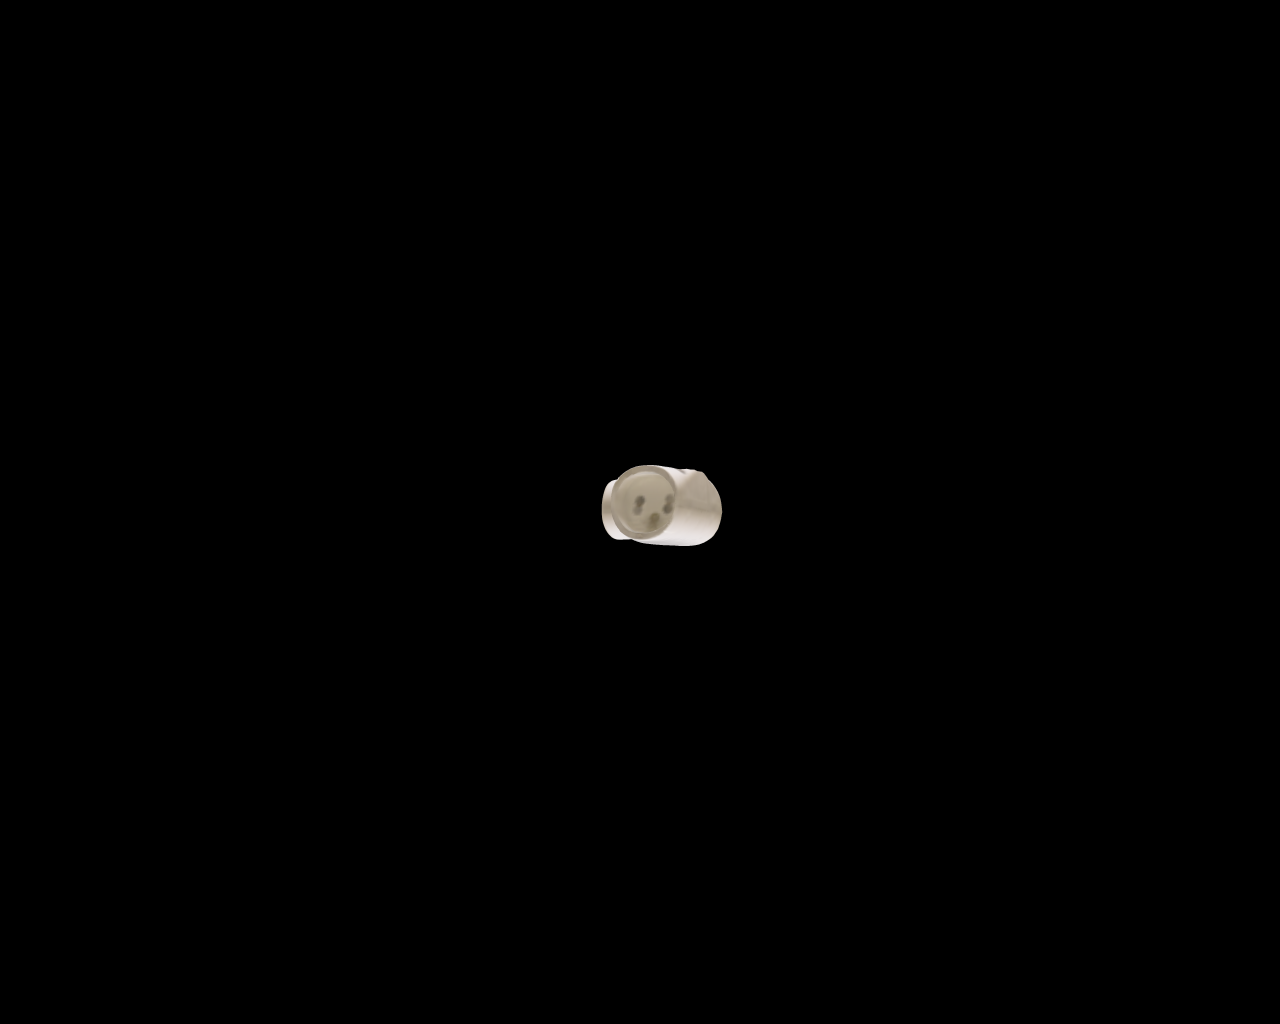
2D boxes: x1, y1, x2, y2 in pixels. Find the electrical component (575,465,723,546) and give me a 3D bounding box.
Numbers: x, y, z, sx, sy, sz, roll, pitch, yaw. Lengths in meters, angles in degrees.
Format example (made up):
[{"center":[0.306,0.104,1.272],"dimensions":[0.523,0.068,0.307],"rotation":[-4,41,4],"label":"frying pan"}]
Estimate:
[{"center":[0.001,-0.003,0.650],"dimensions":[0.079,0.044,0.077],"rotation":[-2,-5,24],"label":"electrical component"}]
